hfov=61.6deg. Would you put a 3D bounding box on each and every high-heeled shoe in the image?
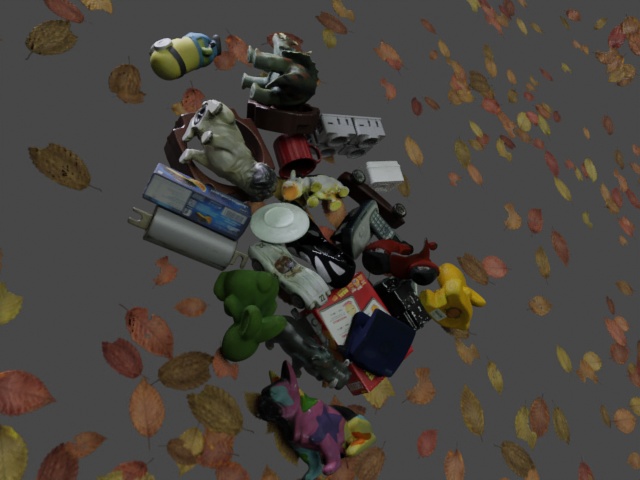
[{"bbox_3d":[-0.002,-0.004,1.165,0.086,0.145,0.249,-6,67,-37],"label":"high-heeled shoe"}]

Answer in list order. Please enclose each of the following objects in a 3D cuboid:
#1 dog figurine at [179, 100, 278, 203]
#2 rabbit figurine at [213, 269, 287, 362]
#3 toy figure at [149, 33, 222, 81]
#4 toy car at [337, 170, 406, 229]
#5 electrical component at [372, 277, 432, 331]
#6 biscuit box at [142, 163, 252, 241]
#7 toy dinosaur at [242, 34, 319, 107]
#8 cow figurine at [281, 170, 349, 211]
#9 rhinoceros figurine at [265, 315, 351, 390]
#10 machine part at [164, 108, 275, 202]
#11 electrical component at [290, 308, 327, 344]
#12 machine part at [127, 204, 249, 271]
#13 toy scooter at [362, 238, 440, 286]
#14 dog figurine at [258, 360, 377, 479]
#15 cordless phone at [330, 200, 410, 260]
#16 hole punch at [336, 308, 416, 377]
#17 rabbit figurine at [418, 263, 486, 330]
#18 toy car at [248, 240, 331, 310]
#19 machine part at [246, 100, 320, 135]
[{"bbox_3d":[-0.168,-0.180,1.086,0.190,0.121,0.172,29,56,-35],"label":"dog figurine"},{"bbox_3d":[-0.129,0.150,1.024,0.121,0.159,0.170,21,72,-34],"label":"rabbit figurine"},{"bbox_3d":[-0.303,-0.421,1.227,0.180,0.082,0.089,-29,82,-41],"label":"toy figure"},{"bbox_3d":[0.128,-0.100,1.337,0.202,0.089,0.053,35,48,-14],"label":"toy car"},{"bbox_3d":[0.169,0.152,1.221,0.058,0.115,0.134,-32,86,-43],"label":"electrical component"},{"bbox_3d":[-0.233,-0.073,1.039,0.202,0.059,0.063,26,19,-18],"label":"biscuit box"},{"bbox_3d":[-0.073,-0.368,1.240,0.192,0.131,0.405,3,31,-17],"label":"toy dinosaur"},{"bbox_3d":[-0.025,-0.125,1.259,0.167,0.068,0.098,6,30,-33],"label":"cow figurine"},{"bbox_3d":[-0.021,0.221,1.068,0.190,0.112,0.073,42,49,2],"label":"rhinoceros figurine"},{"bbox_3d":[-0.216,-0.174,1.155,0.201,0.087,0.201,-20,80,-37],"label":"machine part"},{"bbox_3d":[-0.025,0.178,1.115,0.021,0.063,0.094,-30,84,-38],"label":"electrical component"},{"bbox_3d":[-0.252,-0.005,1.052,0.243,0.079,0.079,24,56,-20],"label":"machine part"},{"bbox_3d":[0.193,0.034,1.210,0.184,0.075,0.135,16,41,29],"label":"toy scooter"},{"bbox_3d":[-0.014,0.327,1.023,0.191,0.108,0.219,-21,77,-37],"label":"dog figurine"},{"bbox_3d":[0.131,0.009,1.292,0.184,0.089,0.146,45,51,-11],"label":"cordless phone"},{"bbox_3d":[0.121,0.208,1.091,0.142,0.092,0.116,33,60,-21],"label":"hole punch"},{"bbox_3d":[0.340,0.131,1.348,0.162,0.122,0.173,34,34,-18],"label":"rabbit figurine"},{"bbox_3d":[-0.065,0.070,1.117,0.202,0.056,0.073,38,44,20],"label":"toy car"},{"bbox_3d":[-0.086,-0.289,1.255,0.179,0.056,0.179,8,22,-3],"label":"machine part"}]
